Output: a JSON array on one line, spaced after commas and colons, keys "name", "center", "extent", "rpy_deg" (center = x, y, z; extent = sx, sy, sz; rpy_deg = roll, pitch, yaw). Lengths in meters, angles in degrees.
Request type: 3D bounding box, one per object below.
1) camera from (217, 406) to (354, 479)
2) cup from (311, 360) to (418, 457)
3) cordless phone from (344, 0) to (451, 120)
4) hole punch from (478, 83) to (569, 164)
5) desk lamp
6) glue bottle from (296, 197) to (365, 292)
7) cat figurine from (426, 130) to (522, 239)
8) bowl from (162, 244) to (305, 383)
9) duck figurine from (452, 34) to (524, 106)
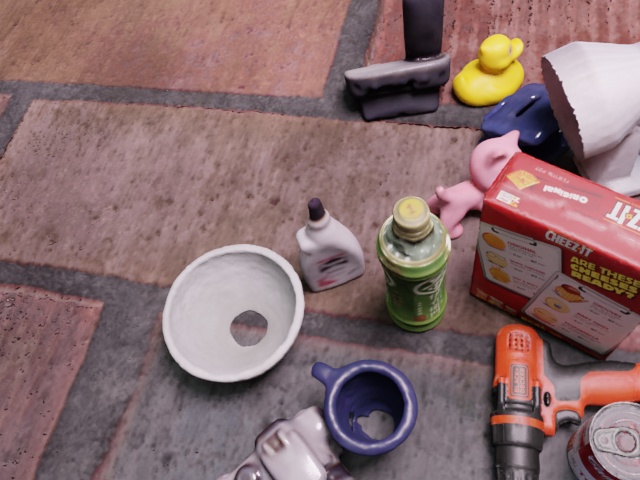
[{"name": "camera", "center": [-0.017, 0.254, 0.557], "extent": [0.143, 0.101, 0.136], "rpy_deg": [-40, 62, -12]}, {"name": "cup", "center": [0.044, 0.173, 0.593], "extent": [0.117, 0.095, 0.092], "rpy_deg": [30, 71, 23]}, {"name": "cordless phone", "center": [0.100, -0.257, 0.763], "extent": [0.147, 0.185, 0.094], "rpy_deg": [-11, 60, 5]}, {"name": "hole punch", "center": [0.267, -0.152, 0.730], "extent": [0.109, 0.091, 0.101], "rpy_deg": [-41, 62, -12]}, {"name": "desk lamp", "center": [0.346, -0.144, 0.640], "extent": [0.203, 0.214, 0.118], "rpy_deg": [-14, 60, 3]}, {"name": "glue bottle", "center": [0.006, 0.002, 0.647], "extent": [0.078, 0.173, 0.037], "rpy_deg": [-24, 60, -3]}, {"name": "cat figurine", "center": [0.191, -0.073, 0.686], "extent": [0.128, 0.118, 0.067], "rpy_deg": [-26, 60, -4]}, {"name": "bowl", "center": [-0.093, 0.093, 0.673], "extent": [0.167, 0.075, 0.167], "rpy_deg": [-4, 61, 8]}, {"name": "duck figurine", "center": [0.233, -0.240, 0.787], "extent": [0.104, 0.086, 0.077], "rpy_deg": [-23, 60, -2]}]
